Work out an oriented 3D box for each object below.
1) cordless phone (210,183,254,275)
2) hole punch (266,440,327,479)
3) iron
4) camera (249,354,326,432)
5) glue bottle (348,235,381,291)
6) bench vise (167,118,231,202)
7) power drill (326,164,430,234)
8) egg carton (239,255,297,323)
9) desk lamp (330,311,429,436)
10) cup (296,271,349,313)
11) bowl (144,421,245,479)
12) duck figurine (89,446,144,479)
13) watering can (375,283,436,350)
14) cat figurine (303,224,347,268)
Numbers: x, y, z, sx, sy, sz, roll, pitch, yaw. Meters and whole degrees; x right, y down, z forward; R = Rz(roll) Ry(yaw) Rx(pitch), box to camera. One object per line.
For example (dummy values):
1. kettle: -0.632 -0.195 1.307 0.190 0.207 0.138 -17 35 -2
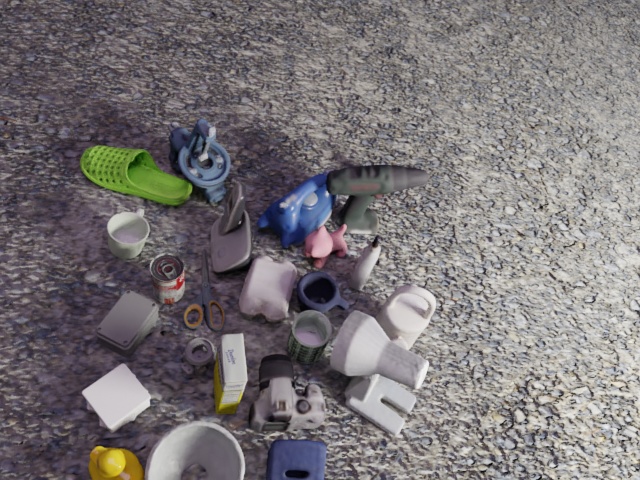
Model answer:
1. cordless phone: -0.187 -0.024 1.240 0.094 0.185 0.147 -3 57 -15
2. hole punch: -0.042 0.417 1.030 0.109 0.091 0.101 6 55 -9
3. iron: -0.027 -0.102 1.359 0.118 0.141 0.259 38 56 14
4. camera: -0.065 0.290 1.105 0.143 0.101 0.136 2 56 -12
5. glue bottle: 0.108 0.041 1.272 0.037 0.173 0.078 27 54 7
6. bench vise: -0.295 -0.211 1.321 0.207 0.220 0.122 32 55 10
7. power drill: 0.120 -0.102 1.352 0.230 0.208 0.075 2 56 -11
8. egg carton: -0.112 0.104 1.241 0.107 0.069 0.150 14 54 -3
9. desk lamp: 0.112 0.252 1.104 0.203 0.213 0.118 31 55 9
10. cup: 0.001 0.133 1.232 0.117 0.095 0.092 25 54 4
11. bowl: -0.218 0.410 1.003 0.167 0.075 0.167 6 55 -9
12. duck figurine: -0.350 0.390 0.978 0.104 0.086 0.078 32 55 9
13. watering can: 0.179 0.162 1.193 0.101 0.194 0.173 3 55 -11
14. cat figurine: 0.012 0.005 1.309 0.128 0.118 0.067 -30 67 -29
